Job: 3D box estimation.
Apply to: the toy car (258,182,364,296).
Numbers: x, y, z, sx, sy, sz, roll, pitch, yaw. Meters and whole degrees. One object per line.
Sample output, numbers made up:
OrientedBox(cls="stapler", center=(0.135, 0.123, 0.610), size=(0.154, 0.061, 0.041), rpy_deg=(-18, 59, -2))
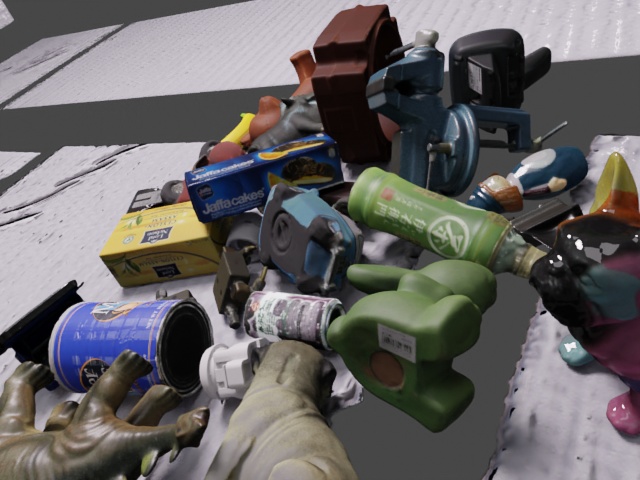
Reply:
OrientedBox(cls="toy car", center=(-0.001, -0.002, 0.642), size=(0.103, 0.109, 0.162), rpy_deg=(0, 21, -36))

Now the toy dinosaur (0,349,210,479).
OrientedBox(cls="toy dinosaur", center=(-0.282, 0.216, 0.487), size=(0.472, 0.105, 0.199), rpy_deg=(-20, 32, 27))

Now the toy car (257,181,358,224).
OrientedBox(cls="toy car", center=(0.002, -0.058, 0.751), size=(0.202, 0.053, 0.089), rpy_deg=(9, 32, 32))

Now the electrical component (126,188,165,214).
OrientedBox(cls="electrical component", center=(-0.283, -0.047, 0.875), size=(0.119, 0.047, 0.075), rpy_deg=(-9, 38, 13))

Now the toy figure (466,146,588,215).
OrientedBox(cls="toy figure", center=(0.241, -0.065, 0.649), size=(0.154, 0.057, 0.064), rpy_deg=(-23, -2, -1))

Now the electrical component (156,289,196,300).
OrientedBox(cls="electrical component", center=(-0.186, 0.090, 0.681), size=(0.063, 0.021, 0.094), rpy_deg=(-22, 36, -2))

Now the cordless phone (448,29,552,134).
OrientedBox(cls="cordless phone", center=(0.281, -0.256, 0.787), size=(0.184, 0.146, 0.089), rpy_deg=(-36, 47, -15))

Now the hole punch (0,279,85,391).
OrientedBox(cls="hole punch", center=(-0.327, 0.119, 0.674), size=(0.142, 0.092, 0.116), rpy_deg=(-48, 14, -27))

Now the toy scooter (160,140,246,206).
OrientedBox(cls="toy scooter", center=(-0.148, -0.093, 0.846), size=(0.135, 0.075, 0.184), rpy_deg=(13, 41, 18))

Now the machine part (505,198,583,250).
OrientedBox(cls="machine part", center=(0.265, 0.001, 0.570), size=(0.084, 0.039, 0.139), rpy_deg=(-18, 35, -5))

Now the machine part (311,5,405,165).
OrientedBox(cls="machine part", center=(0.070, -0.232, 0.813), size=(0.087, 0.200, 0.201), rpy_deg=(1, 42, 23))

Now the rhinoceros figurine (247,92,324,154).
OrientedBox(cls="rhinoceros figurine", center=(-0.031, -0.178, 0.854), size=(0.112, 0.073, 0.190), rpy_deg=(39, 78, 24))

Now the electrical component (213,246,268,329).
OrientedBox(cls="electrical component", center=(-0.098, 0.050, 0.656), size=(0.045, 0.078, 0.102), rpy_deg=(5, 24, -25))

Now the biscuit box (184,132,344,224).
OrientedBox(cls="biscuit box", center=(-0.073, -0.083, 0.711), size=(0.203, 0.059, 0.063), rpy_deg=(-18, 29, -9))

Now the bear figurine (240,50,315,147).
OrientedBox(cls="bear figurine", center=(-0.055, -0.243, 0.949), size=(0.196, 0.131, 0.120), rpy_deg=(-31, 32, -23))

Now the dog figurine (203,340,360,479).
OrientedBox(cls="dog figurine", center=(-0.009, 0.159, 0.433), size=(0.173, 0.121, 0.190), rpy_deg=(2, 42, 27))

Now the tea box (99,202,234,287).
OrientedBox(cls="tea box", center=(-0.210, 0.002, 0.763), size=(0.170, 0.068, 0.098), rpy_deg=(-10, 37, 12))

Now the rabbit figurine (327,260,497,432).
OrientedBox(cls="rabbit figurine", center=(0.099, 0.077, 0.518), size=(0.159, 0.121, 0.170), rpy_deg=(6, 26, 41))

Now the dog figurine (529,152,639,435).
OrientedBox(cls="dog figurine", center=(0.249, 0.036, 0.385), size=(0.192, 0.219, 0.109), rpy_deg=(-17, 40, 5))

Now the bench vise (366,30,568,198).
OrientedBox(cls="bench vise", center=(0.180, -0.152, 0.696), size=(0.241, 0.223, 0.129), rpy_deg=(1, -6, -14))
